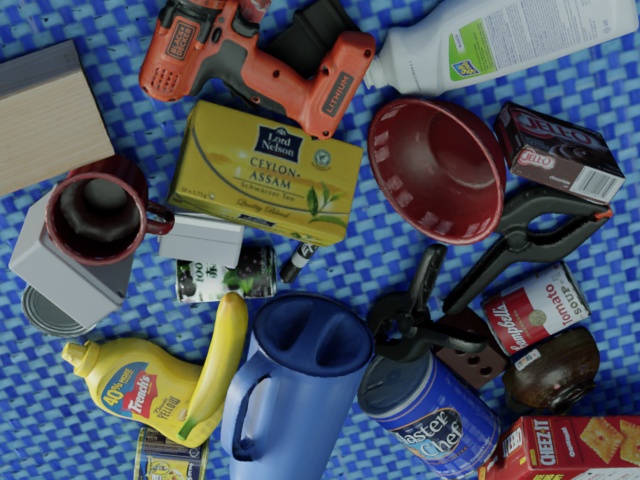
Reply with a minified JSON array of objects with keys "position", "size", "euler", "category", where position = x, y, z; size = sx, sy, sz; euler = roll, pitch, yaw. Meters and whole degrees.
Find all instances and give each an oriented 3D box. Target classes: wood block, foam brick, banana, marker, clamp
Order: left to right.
[{"position":[-0.304,-0.097,0.976],"size":[0.206,0.090,0.091],"euler":[-21,124,-6],"category":"wood block"},{"position":[-0.106,0.127,1.142],"size":[0.037,0.069,0.198],"euler":[21,118,3],"category":"banana"},{"position":[-0.007,0.001,1.131],"size":[0.020,0.020,0.121],"euler":[26,119,-19],"category":"marker"},{"position":[0.109,0.093,1.143],"size":[0.039,0.120,0.172],"euler":[-9,154,-35],"category":"clamp"},{"position":[0.169,0.120,1.201],"size":[0.053,0.051,0.078],"euler":[-40,117,21],"category":"foam brick"},{"position":[0.203,0.001,1.132],"size":[0.210,0.036,0.164],"euler":[-10,125,8],"category":"clamp"}]

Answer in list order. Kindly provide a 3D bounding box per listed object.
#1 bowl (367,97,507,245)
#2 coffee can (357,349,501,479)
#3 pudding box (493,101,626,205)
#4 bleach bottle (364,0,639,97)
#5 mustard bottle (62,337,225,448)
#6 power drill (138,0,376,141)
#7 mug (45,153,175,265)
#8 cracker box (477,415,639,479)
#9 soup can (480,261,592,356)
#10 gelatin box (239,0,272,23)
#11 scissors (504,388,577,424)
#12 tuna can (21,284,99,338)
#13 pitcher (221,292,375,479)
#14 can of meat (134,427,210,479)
[{"position":[0.124,-0.076,1.036],"size":[0.162,0.055,0.162],"euler":[31,142,28],"category":"bowl"},{"position":[0.125,0.194,1.218],"size":[0.103,0.103,0.140],"euler":[-36,119,19],"category":"coffee can"},{"position":[0.232,-0.086,1.044],"size":[0.113,0.090,0.039],"euler":[18,123,-16],"category":"pudding box"},{"position":[0.156,-0.199,0.981],"size":[0.251,0.068,0.102],"euler":[-17,121,11],"category":"bleach bottle"},{"position":[-0.200,0.161,1.204],"size":[0.191,0.058,0.096],"euler":[28,115,-20],"category":"mustard bottle"},{"position":[-0.049,-0.182,0.945],"size":[0.187,0.057,0.185],"euler":[22,119,-12],"category":"power drill"},{"position":[-0.195,-0.032,1.016],"size":[0.117,0.081,0.093],"euler":[12,112,-8],"category":"mug"},{"position":[0.310,0.258,1.247],"size":[0.213,0.072,0.164],"euler":[2,151,-12],"category":"cracker box"},{"position":[0.236,0.075,1.165],"size":[0.102,0.068,0.068],"euler":[-29,121,14],"category":"soup can"},{"position":[-0.070,-0.241,0.958],"size":[0.073,0.030,0.089],"euler":[27,118,-20],"category":"gelatin box"},{"position":[0.227,0.230,1.301],"size":[0.096,0.016,0.202],"euler":[34,116,-21],"category":"scissors"},{"position":[-0.275,0.062,1.147],"size":[0.086,0.034,0.086],"euler":[-1,124,-2],"category":"tuna can"},{"position":[-0.038,0.190,1.187],"size":[0.149,0.145,0.243],"euler":[9,126,-8],"category":"pitcher"},{"position":[-0.179,0.274,1.282],"size":[0.084,0.057,0.102],"euler":[7,124,-6],"category":"can of meat"}]
